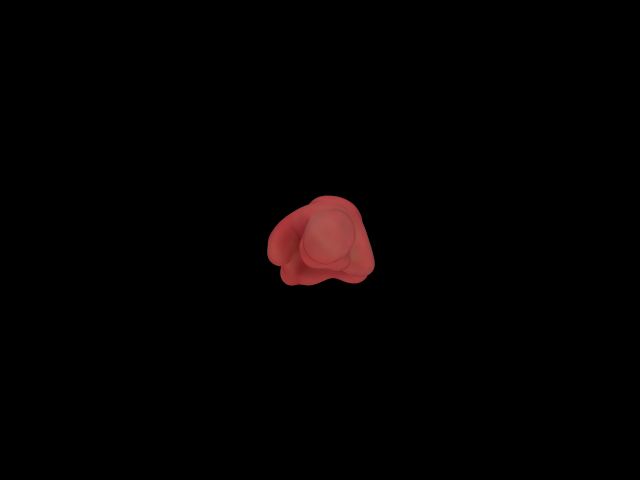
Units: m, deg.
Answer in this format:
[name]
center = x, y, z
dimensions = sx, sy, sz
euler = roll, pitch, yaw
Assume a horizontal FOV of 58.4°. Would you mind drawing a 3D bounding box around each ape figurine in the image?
[ape figurine]
center = 0.004, 0.001, 0.400
dimensions = 0.078, 0.092, 0.076
euler = 31, 83, 5
